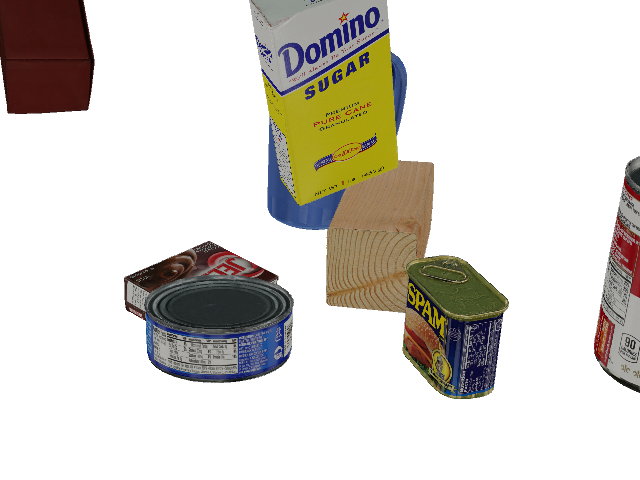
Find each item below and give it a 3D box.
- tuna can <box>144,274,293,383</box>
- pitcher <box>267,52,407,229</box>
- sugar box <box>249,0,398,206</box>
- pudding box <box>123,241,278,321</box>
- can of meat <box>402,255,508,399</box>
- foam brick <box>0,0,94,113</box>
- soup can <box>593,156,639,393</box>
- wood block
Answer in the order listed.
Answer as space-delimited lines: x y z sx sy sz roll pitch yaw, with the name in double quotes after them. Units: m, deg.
-0.058 0.050 0.618 0.086 0.034 0.086 1 18 -1 "tuna can"
0.006 -0.139 1.314 0.144 0.243 0.149 -5 26 -23 "pitcher"
0.007 -0.115 0.804 0.093 0.176 0.048 -23 50 -13 "sugar box"
-0.108 0.047 0.971 0.090 0.039 0.113 24 34 32 "pudding box"
0.109 0.073 0.894 0.057 0.084 0.102 -8 28 -20 "can of meat"
-0.172 -0.124 0.659 0.051 0.078 0.053 -5 -29 -19 "foam brick"
0.172 0.017 0.511 0.068 0.102 0.068 2 27 -1 "soup can"
0.068 -0.011 1.151 0.091 0.090 0.206 5 25 9 "wood block"
